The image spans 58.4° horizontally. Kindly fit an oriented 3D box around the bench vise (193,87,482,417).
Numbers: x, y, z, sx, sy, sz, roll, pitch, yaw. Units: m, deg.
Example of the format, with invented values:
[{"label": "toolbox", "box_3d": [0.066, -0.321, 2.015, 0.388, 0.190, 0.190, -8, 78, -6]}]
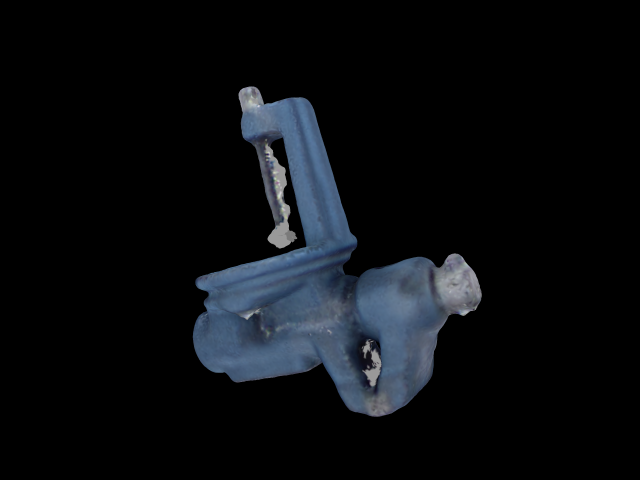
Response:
[{"label": "bench vise", "box_3d": [0.006, 0.000, 0.412, 0.207, 0.220, 0.121, 1, 7, 8]}]
